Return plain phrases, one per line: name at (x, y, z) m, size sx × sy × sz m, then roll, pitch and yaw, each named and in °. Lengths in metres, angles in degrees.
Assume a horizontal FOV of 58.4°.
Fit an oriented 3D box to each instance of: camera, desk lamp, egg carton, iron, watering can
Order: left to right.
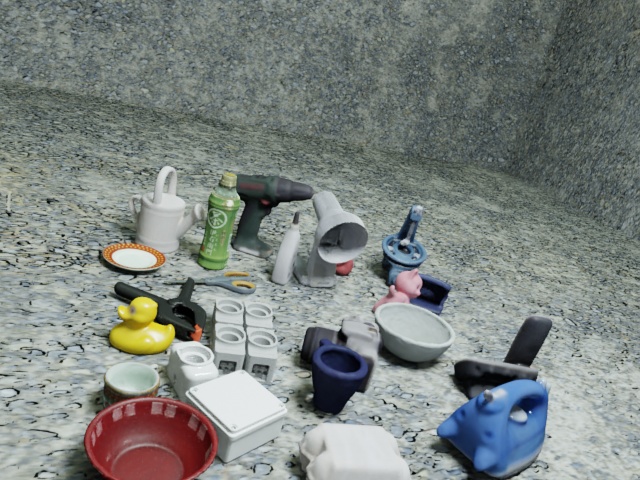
watering can at (-0.354, -0.074, 1.319) m, size 0.173 × 0.194 × 0.100 m, roll 9°, pitch 21°, yaw -15°
desk lamp at (0.012, 0.005, 1.346) m, size 0.118 × 0.213 × 0.202 m, roll 5°, pitch 23°, yaw -26°
camera at (0.039, 0.188, 1.049) m, size 0.137 × 0.101 × 0.143 m, roll 14°, pitch 20°, yaw -2°
egg carton at (0.046, 0.307, 0.785) m, size 0.150 × 0.069 × 0.107 m, roll 8°, pitch 21°, yaw -18°
iron at (0.317, 0.283, 0.939) m, size 0.259 × 0.141 × 0.118 m, roll -3°, pitch 27°, yaw -40°

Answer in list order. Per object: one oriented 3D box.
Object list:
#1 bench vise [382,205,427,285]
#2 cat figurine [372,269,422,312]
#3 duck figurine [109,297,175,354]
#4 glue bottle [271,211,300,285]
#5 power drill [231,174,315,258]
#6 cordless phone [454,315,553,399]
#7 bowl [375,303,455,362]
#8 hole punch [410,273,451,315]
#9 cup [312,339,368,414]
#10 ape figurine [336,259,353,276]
bench vise at (0.215, -0.006, 1.510) m, size 0.122 × 0.220 × 0.207 m, roll 9°, pitch 21°, yaw -17°
cat figurine at (0.189, 0.117, 1.318) m, size 0.067 × 0.118 × 0.128 m, roll 29°, pitch 24°, yaw 33°
duck figurine at (-0.294, 0.138, 0.961) m, size 0.105 × 0.086 × 0.077 m, roll 10°, pitch 21°, yaw -12°
glue bottle at (-0.070, 0.014, 1.320) m, size 0.037 × 0.173 × 0.078 m, roll 18°, pitch 20°, yaw 8°
power drill at (-0.142, -0.067, 1.432) m, size 0.229 × 0.208 × 0.076 m, roll 17°, pitch 20°, yaw 6°
cordless phone at (0.348, 0.213, 1.082) m, size 0.148 × 0.185 × 0.094 m, roll 10°, pitch 21°, yaw -13°
bowl at (0.184, 0.198, 1.163) m, size 0.167 × 0.075 × 0.167 m, roll 13°, pitch 20°, yaw -5°
hole punch at (0.264, 0.117, 1.409) m, size 0.108 × 0.091 × 0.101 m, roll 19°, pitch 21°, yaw 10°
cup at (0.017, 0.226, 0.940) m, size 0.092 × 0.095 × 0.117 m, roll 4°, pitch 23°, yaw -27°
ape figurine at (0.053, 0.040, 1.459) m, size 0.076 × 0.092 × 0.078 m, roll 19°, pitch 21°, yaw 11°
